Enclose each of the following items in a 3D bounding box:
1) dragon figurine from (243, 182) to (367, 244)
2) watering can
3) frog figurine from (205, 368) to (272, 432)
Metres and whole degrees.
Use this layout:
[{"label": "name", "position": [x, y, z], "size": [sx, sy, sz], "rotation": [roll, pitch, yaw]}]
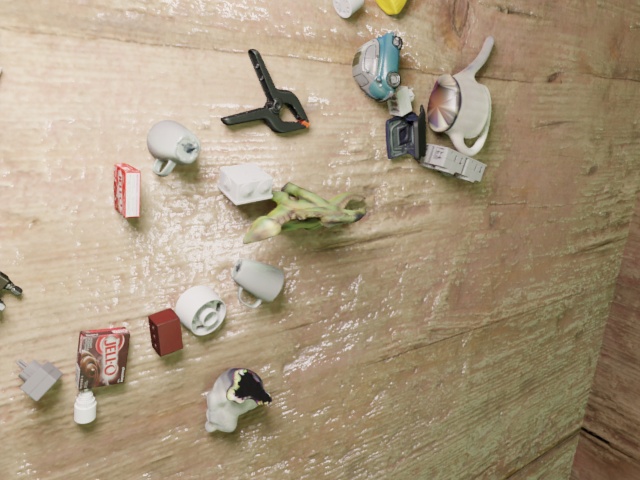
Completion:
[{"label": "dragon figurine", "position": [0.003, -0.057, 1.138], "size": [0.413, 0.244, 0.120], "rotation": [-14, 110, -32]}, {"label": "watering can", "position": [0.400, -0.406, 1.421], "size": [0.224, 0.104, 0.347], "rotation": [2, 93, -38]}, {"label": "frog figurine", "position": [-0.209, 0.383, 1.227], "size": [0.137, 0.125, 0.157], "rotation": [2, 141, -47]}]
